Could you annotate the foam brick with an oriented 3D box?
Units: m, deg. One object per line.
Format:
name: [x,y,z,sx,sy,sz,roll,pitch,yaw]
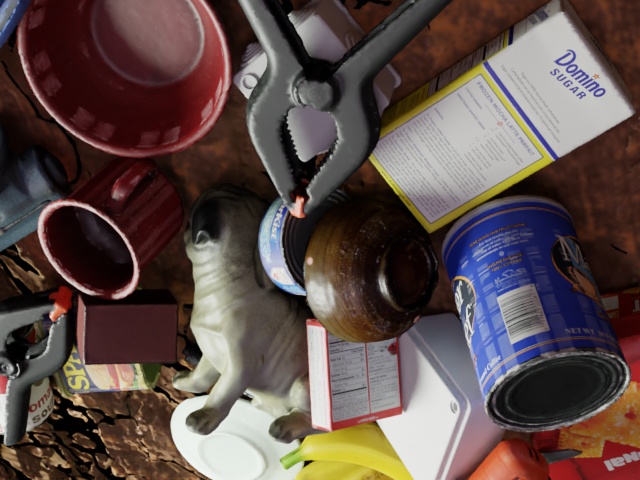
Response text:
foam brick: [-0.157,0.070,0.870,0.078,0.053,0.051,1,101,-17]

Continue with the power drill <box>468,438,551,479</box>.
power drill: [0.165,0.262,0.854,0.187,0.057,0.185,29,110,-20]

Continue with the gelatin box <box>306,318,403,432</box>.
gelatin box: [0.027,0.102,0.852,0.030,0.073,0.089,2,97,54]

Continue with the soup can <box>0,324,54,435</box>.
soup can: [-0.285,0.119,0.977,0.068,0.068,0.102,3,123,11]

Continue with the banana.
banana: [0.068,0.203,0.927,0.198,0.037,0.070,25,114,-2]

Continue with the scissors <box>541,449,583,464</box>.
scissors: [0.136,0.182,0.905,0.096,0.016,0.202,36,148,4]

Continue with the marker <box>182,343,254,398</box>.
marker: [-0.070,0.127,0.961,0.121,0.020,0.020,31,123,-7]

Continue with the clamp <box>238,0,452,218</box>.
clamp: [-0.010,-0.114,0.725,0.164,0.036,0.210,18,123,2]

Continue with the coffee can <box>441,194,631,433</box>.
coffee can: [0.153,0.052,0.772,0.102,0.140,0.103,-6,140,-5]

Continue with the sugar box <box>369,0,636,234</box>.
sugar box: [0.124,-0.087,0.767,0.176,0.048,0.093,-32,111,24]

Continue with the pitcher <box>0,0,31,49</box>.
pitcher: [-0.263,-0.226,0.721,0.243,0.145,0.149,-39,141,27]

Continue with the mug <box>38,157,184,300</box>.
mug: [-0.157,-0.021,0.839,0.093,0.081,0.117,34,134,4]

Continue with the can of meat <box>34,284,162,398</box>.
can of meat: [-0.193,0.088,0.943,0.084,0.057,0.102,-5,120,13]

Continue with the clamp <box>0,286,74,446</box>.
clamp: [-0.260,0.107,0.909,0.172,0.039,0.120,-33,124,21]

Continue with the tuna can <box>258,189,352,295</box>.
tuna can: [-0.005,0.001,0.826,0.034,0.086,0.086,-1,128,51]

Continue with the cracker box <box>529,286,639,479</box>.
cracker box: [0.255,0.144,0.866,0.164,0.072,0.213,-14,118,21]

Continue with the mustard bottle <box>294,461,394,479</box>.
mustard bottle: [0.058,0.281,1.005,0.096,0.058,0.191,-25,114,12]

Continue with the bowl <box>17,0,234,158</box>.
bowl: [-0.136,-0.143,0.784,0.162,0.055,0.162,6,123,9]
